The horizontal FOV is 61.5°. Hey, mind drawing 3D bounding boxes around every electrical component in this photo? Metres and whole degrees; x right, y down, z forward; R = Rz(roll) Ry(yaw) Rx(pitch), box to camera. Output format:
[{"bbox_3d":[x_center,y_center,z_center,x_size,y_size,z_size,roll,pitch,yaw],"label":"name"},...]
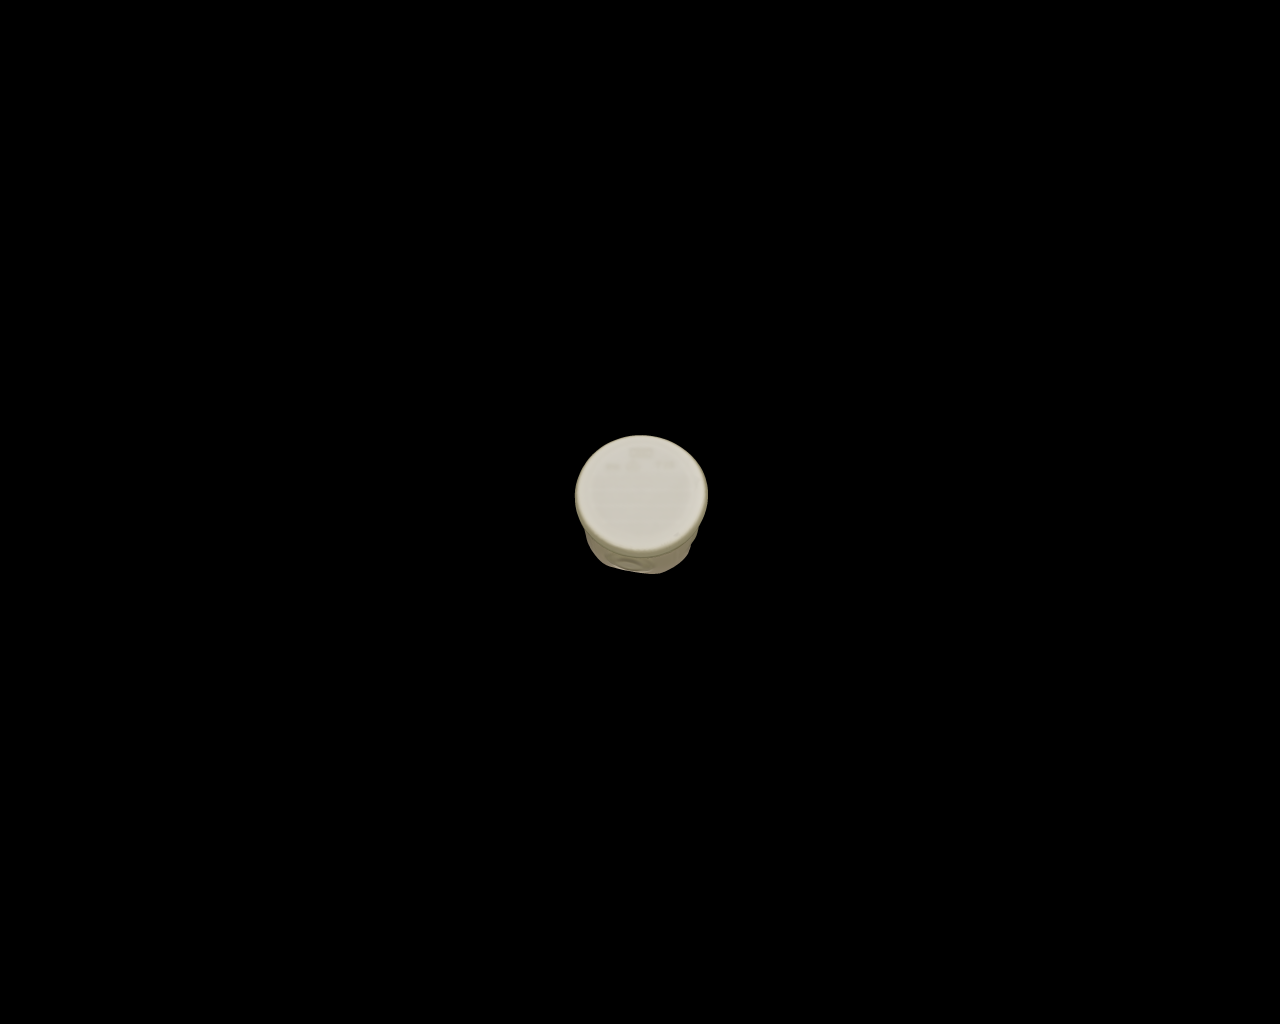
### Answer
[{"bbox_3d":[0.001,-0.003,0.650,0.080,0.080,0.051,0,-24,0],"label":"electrical component"}]
